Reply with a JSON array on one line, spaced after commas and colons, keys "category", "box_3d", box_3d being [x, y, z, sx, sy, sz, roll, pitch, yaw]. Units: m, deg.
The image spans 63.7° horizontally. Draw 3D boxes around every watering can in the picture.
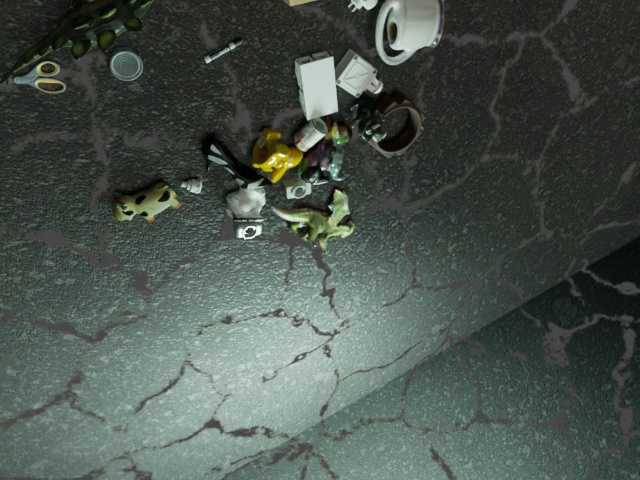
[{"category": "watering can", "box_3d": [0.278, -0.697, 1.549, 0.225, 0.106, 0.339, -12, 132, -21]}]

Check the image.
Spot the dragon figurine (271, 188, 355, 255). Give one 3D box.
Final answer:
[{"category": "dragon figurine", "box_3d": [0.006, -0.098, 1.938, 0.244, 0.124, 0.403, -51, 137, -6]}]

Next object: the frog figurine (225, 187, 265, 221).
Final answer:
[{"category": "frog figurine", "box_3d": [-0.252, -0.143, 1.754, 0.137, 0.122, 0.159, 2, 90, -19]}]
